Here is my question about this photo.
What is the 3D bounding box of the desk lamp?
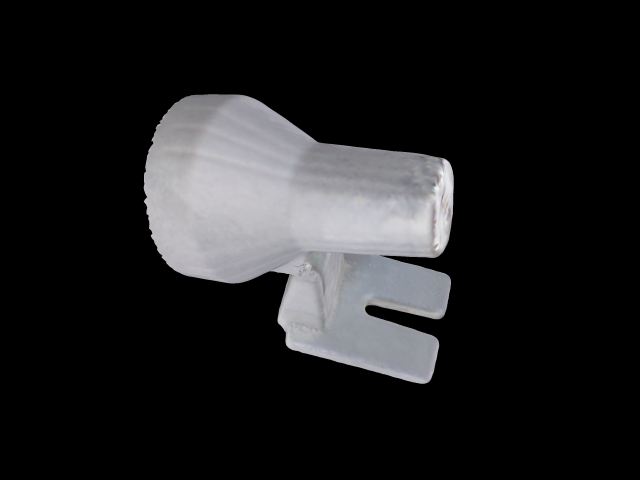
[{"bbox_3d":[0.004,0.001,0.400,0.203,0.213,0.118,13,64,7],"label":"desk lamp"}]
